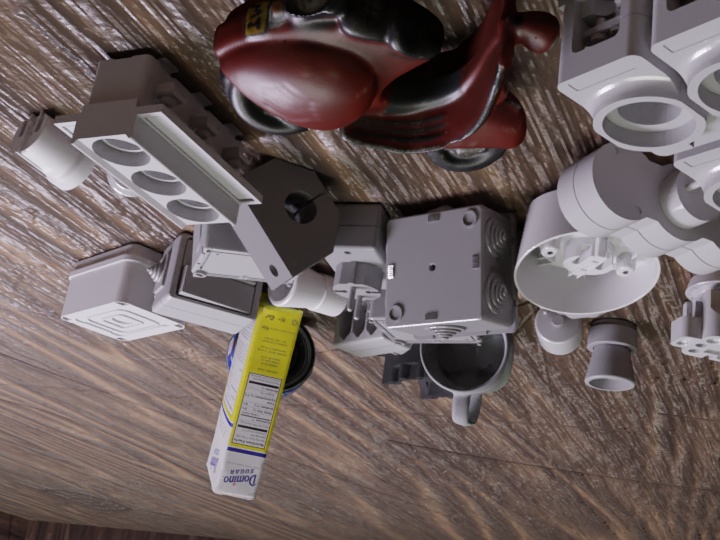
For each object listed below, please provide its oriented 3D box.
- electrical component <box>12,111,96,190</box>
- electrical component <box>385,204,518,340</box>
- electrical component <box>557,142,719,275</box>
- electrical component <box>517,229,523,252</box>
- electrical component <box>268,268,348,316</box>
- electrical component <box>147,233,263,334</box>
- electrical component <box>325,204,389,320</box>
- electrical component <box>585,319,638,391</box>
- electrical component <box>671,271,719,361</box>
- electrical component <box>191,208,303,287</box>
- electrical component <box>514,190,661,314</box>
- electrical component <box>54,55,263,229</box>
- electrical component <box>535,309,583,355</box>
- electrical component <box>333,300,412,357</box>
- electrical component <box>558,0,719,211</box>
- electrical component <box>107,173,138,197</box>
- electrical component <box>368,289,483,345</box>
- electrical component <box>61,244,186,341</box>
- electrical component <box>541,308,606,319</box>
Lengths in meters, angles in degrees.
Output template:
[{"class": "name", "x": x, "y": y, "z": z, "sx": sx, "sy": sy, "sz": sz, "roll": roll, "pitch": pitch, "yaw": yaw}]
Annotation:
[{"class": "electrical component", "x": -0.214, "y": -0.084, "z": 0.753, "sx": 0.040, "sy": 0.040, "sz": 0.046, "roll": -8, "pitch": 147, "yaw": 36}, {"class": "electrical component", "x": 0.065, "y": 0.002, "z": 0.785, "sx": 0.100, "sy": 0.099, "sz": 0.048, "roll": -8, "pitch": 165, "yaw": 36}, {"class": "electrical component", "x": 0.202, "y": -0.043, "z": 0.678, "sx": 0.138, "sy": 0.052, "sz": 0.074, "roll": 17, "pitch": 157, "yaw": -21}, {"class": "electrical component", "x": 0.110, "y": -0.011, "z": 0.815, "sx": 0.046, "sy": 0.040, "sz": 0.040, "roll": 3, "pitch": 159, "yaw": 30}, {"class": "electrical component", "x": -0.042, "y": 0.018, "z": 0.945, "sx": 0.065, "sy": 0.044, "sz": 0.044, "roll": 18, "pitch": 157, "yaw": -37}, {"class": "electrical component", "x": -0.135, "y": 0.010, "z": 0.930, "sx": 0.096, "sy": 0.061, "sz": 0.061, "roll": 17, "pitch": 157, "yaw": -21}, {"class": "electrical component", "x": 0.000, "y": 0.000, "z": 0.833, "sx": 0.047, "sy": 0.075, "sz": 0.083, "roll": 2, "pitch": 158, "yaw": 17}, {"class": "electrical component", "x": 0.227, "y": 0.077, "z": 0.972, "sx": 0.045, "sy": 0.055, "sz": 0.045, "roll": 7, "pitch": 159, "yaw": 3}, {"class": "electrical component", "x": 0.284, "y": 0.036, "z": 0.841, "sx": 0.078, "sy": 0.057, "sz": 0.058, "roll": 12, "pitch": 159, "yaw": -8}, {"class": "electrical component", "x": -0.076, "y": -0.028, "z": 0.822, "sx": 0.096, "sy": 0.061, "sz": 0.062, "roll": 7, "pitch": 160, "yaw": -17}, {"class": "electrical component", "x": 0.159, "y": -0.014, "z": 0.751, "sx": 0.099, "sy": 0.064, "sz": 0.099, "roll": 8, "pitch": 159, "yaw": 3}, {"class": "electrical component", "x": -0.123, "y": -0.081, "z": 0.690, "sx": 0.079, "sy": 0.063, "sz": 0.121, "roll": -2, "pitch": 157, "yaw": 25}, {"class": "electrical component", "x": 0.178, "y": 0.056, "z": 0.959, "sx": 0.040, "sy": 0.040, "sz": 0.078, "roll": 3, "pitch": 159, "yaw": 15}, {"class": "electrical component", "x": 0.026, "y": 0.057, "z": 1.010, "sx": 0.066, "sy": 0.047, "sz": 0.077, "roll": -13, "pitch": 151, "yaw": 43}, {"class": "electrical component", "x": 0.201, "y": -0.088, "z": 0.549, "sx": 0.186, "sy": 0.060, "sz": 0.105, "roll": 24, "pitch": 154, "yaw": -34}, {"class": "electrical component", "x": -0.159, "y": -0.071, "z": 0.756, "sx": 0.035, "sy": 0.035, "sz": 0.061, "roll": 14, "pitch": 171, "yaw": -15}, {"class": "electrical component", "x": 0.052, "y": 0.025, "z": 0.897, "sx": 0.096, "sy": 0.061, "sz": 0.062, "roll": -2, "pitch": 157, "yaw": 25}, {"class": "electrical component", "x": -0.215, "y": 0.022, "z": 0.999, "sx": 0.078, "sy": 0.057, "sz": 0.113, "roll": 26, "pitch": 153, "yaw": -38}, {"class": "electrical component", "x": 0.174, "y": 0.023, "z": 0.884, "sx": 0.061, "sy": 0.035, "sz": 0.035, "roll": -10, "pitch": 152, "yaw": 44}]
